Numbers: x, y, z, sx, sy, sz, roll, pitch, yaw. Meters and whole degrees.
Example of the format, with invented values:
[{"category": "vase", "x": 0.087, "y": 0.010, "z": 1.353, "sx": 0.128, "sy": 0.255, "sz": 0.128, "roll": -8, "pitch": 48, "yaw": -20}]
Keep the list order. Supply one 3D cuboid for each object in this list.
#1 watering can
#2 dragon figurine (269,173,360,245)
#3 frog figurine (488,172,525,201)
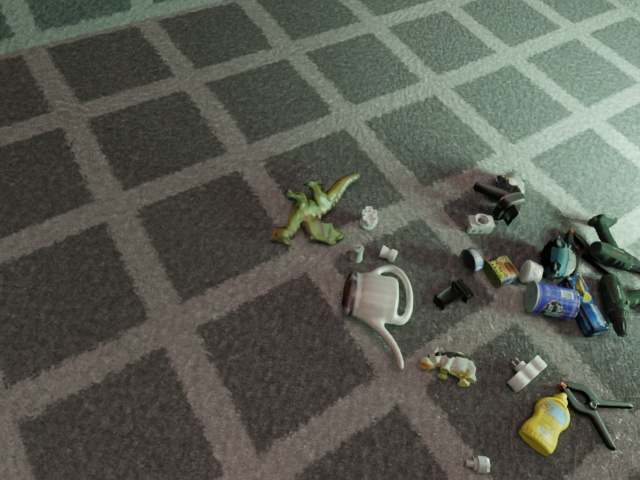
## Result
[{"category": "watering can", "x": 0.177, "y": 0.218, "z": 1.603, "sx": 0.224, "sy": 0.101, "sz": 0.356, "roll": 10, "pitch": 54, "yaw": 1}, {"category": "dragon figurine", "x": 0.006, "y": -0.092, "z": 1.825, "sx": 0.412, "sy": 0.120, "sz": 0.245, "roll": -19, "pitch": 76, "yaw": -17}, {"category": "frog figurine", "x": 0.721, "y": -0.203, "z": 1.994, "sx": 0.138, "sy": 0.121, "sz": 0.161, "roll": 17, "pitch": 19, "yaw": 14}]
